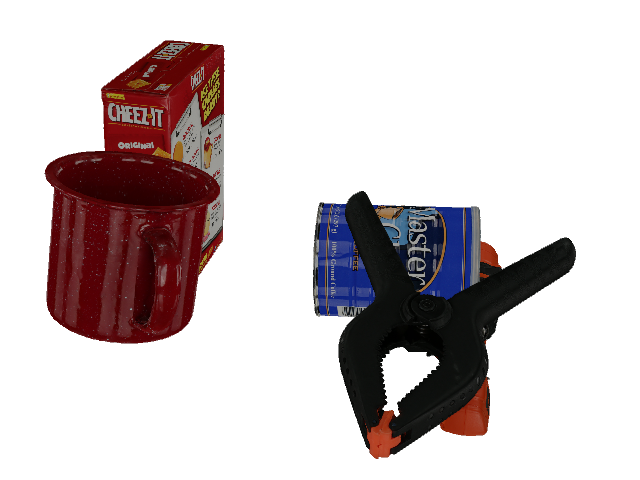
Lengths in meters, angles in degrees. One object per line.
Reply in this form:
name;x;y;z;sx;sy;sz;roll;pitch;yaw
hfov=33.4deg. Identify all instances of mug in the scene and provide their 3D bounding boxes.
mug;-0.100;0.008;0.574;0.093;0.081;0.117;-3;24;-30

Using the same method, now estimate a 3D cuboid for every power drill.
power drill;0.165;0.115;1.157;0.057;0.188;0.184;7;25;8

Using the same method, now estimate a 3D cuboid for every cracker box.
cracker box;-0.145;-0.064;1.012;0.072;0.214;0.164;7;26;10

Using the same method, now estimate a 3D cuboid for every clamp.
clamp;0.060;0.048;0.700;0.165;0.036;0.209;18;48;19

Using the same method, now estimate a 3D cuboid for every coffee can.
coffee can;0.068;0.019;0.944;0.140;0.103;0.102;2;0;6
